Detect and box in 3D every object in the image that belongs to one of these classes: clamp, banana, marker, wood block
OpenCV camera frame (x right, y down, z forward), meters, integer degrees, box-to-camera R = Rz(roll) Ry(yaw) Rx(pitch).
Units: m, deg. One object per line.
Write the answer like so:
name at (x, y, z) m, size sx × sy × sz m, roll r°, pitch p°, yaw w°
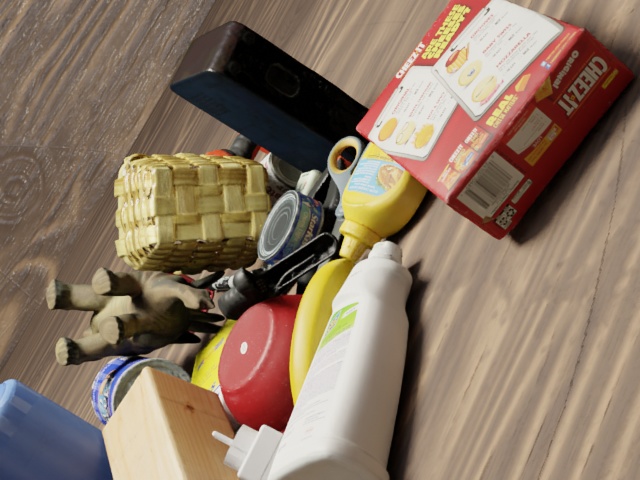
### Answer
clamp at (-0.008, 0.001, 1.184) m, size 0.210 × 0.036 × 0.165 m, roll -62°, pitch 22°, yaw -10°
banana at (0.005, 0.085, 0.961) m, size 0.037 × 0.069 × 0.197 m, roll -27°, pitch 34°, yaw 44°
clamp at (-0.065, 0.048, 1.086) m, size 0.172 × 0.120 × 0.039 m, roll -42°, pitch 68°, yaw 48°
marker at (-0.129, 0.059, 1.440) m, size 0.020 × 0.020 × 0.121 m, roll -63°, pitch 18°, yaw -14°
wood block at (-0.126, 0.219, 0.979) m, size 0.090 × 0.090 × 0.206 m, roll -56°, pitch 30°, yaw 13°

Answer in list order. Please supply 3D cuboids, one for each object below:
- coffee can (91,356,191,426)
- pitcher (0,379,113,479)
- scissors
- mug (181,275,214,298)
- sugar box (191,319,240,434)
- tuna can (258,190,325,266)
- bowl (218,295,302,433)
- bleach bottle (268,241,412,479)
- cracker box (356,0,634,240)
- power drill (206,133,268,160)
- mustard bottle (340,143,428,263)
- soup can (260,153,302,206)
coffee can at (-0.219, 0.195, 1.318) m, size 0.102 × 0.102 × 0.140 m, roll -63°, pitch 18°, yaw -14°
pitcher at (-0.249, 0.250, 1.074) m, size 0.149 × 0.242 × 0.145 m, roll -47°, pitch 17°, yaw 15°
scissors at (0.017, -0.040, 1.146) m, size 0.096 × 0.016 × 0.201 m, roll 21°, pitch 71°, yaw 44°
mug at (-0.215, 0.093, 1.511) m, size 0.117 × 0.081 × 0.093 m, roll -47°, pitch 21°, yaw 30°
sugar box at (-0.109, 0.168, 1.161) m, size 0.093 × 0.048 × 0.176 m, roll -49°, pitch 18°, yaw 30°
tuna can at (-0.032, -0.010, 1.150) m, size 0.086 × 0.033 × 0.086 m, roll -48°, pitch 27°, yaw 35°
bowl at (-0.052, 0.114, 1.039) m, size 0.162 × 0.055 × 0.162 m, roll -41°, pitch 34°, yaw 34°
bleach bottle at (0.034, 0.097, 0.877) m, size 0.103 × 0.068 × 0.250 m, roll -36°, pitch 25°, yaw 45°
cracker box at (0.135, -0.112, 0.885) m, size 0.164 × 0.072 × 0.214 m, roll -53°, pitch 26°, yaw 7°
power drill at (-0.106, -0.100, 1.515) m, size 0.184 × 0.057 × 0.187 m, roll 92°, pitch -157°, yaw -53°
mustard bottle at (0.072, -0.064, 1.041) m, size 0.096 × 0.058 × 0.191 m, roll 17°, pitch 75°, yaw 57°
soup can at (-0.065, -0.066, 1.398) m, size 0.102 × 0.068 × 0.068 m, roll -43°, pitch 23°, yaw 39°
